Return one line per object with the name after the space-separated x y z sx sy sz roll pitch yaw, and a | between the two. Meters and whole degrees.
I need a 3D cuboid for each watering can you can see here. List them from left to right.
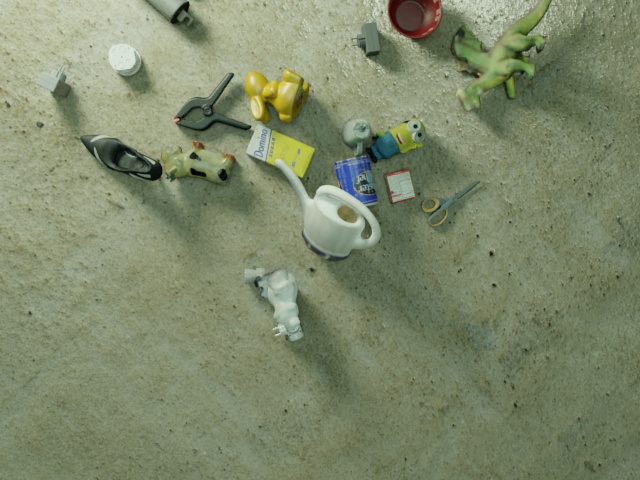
0.004 -0.071 1.417 0.349 0.219 0.106 33 46 10 | watering can

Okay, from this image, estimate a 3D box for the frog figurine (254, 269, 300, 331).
-0.095 0.162 1.424 0.124 0.134 0.161 -28 57 -33 | frog figurine

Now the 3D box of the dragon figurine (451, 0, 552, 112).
0.508 -0.558 1.497 0.243 0.411 0.122 16 -1 1 | dragon figurine
